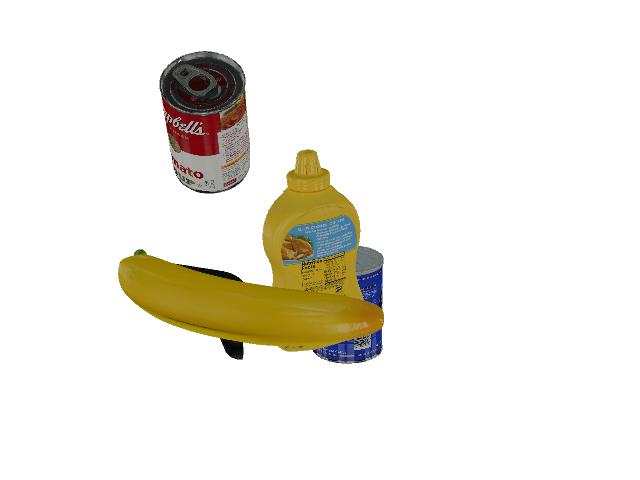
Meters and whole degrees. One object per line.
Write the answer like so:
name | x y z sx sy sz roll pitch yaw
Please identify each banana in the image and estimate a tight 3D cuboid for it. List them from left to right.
banana | -0.060 0.036 0.683 0.198 0.037 0.069 14 33 26

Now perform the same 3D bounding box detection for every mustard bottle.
mustard bottle | -0.008 0.007 1.025 0.096 0.192 0.058 -12 24 -22

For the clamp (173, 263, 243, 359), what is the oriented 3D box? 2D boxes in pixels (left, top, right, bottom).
clamp | -0.109 0.072 1.194 0.210 0.036 0.164 18 23 29

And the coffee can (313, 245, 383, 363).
coffee can | 0.038 0.089 1.517 0.103 0.140 0.103 -1 21 0

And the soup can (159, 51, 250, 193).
soup can | -0.093 -0.095 0.877 0.068 0.068 0.102 0 -36 0
